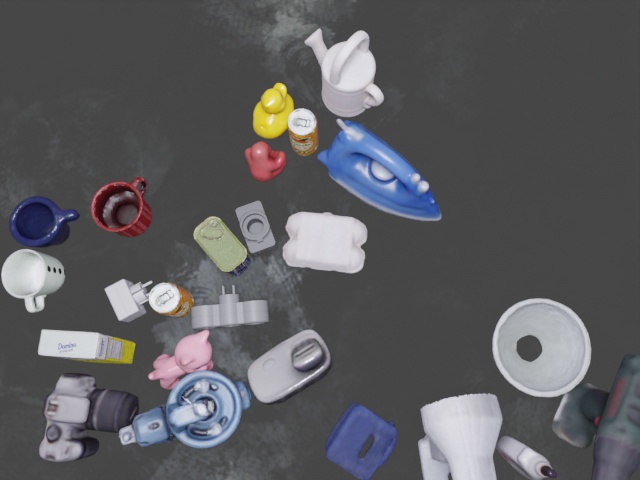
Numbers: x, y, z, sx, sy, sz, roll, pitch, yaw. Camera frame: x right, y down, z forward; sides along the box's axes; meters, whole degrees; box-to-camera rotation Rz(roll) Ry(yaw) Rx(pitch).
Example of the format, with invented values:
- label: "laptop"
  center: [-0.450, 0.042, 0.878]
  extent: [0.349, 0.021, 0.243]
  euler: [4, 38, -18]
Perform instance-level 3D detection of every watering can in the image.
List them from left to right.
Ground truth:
- label: "watering can"
  center: [0.045, -0.314, 1.049]
  extent: [0.172, 0.194, 0.101]
  euler: [20, 79, 5]

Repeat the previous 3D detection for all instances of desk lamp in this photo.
- label: "desk lamp"
  center: [0.224, 0.342, 0.898]
  extent: [0.118, 0.213, 0.203]
  euler: [-7, 78, -1]

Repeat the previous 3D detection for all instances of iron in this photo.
- label: "iron"
  center: [0.123, -0.128, 1.036]
  extent: [0.258, 0.141, 0.119]
  euler: [34, 80, 7]

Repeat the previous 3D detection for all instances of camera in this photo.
- label: "camera"
  center: [-0.388, 0.304, 0.969]
  extent: [0.136, 0.101, 0.143]
  euler: [6, 78, 2]

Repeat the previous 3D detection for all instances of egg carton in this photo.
- label: "egg carton"
  center: [0.010, 0.004, 1.045]
  extent: [0.150, 0.069, 0.107]
  euler: [6, 78, 2]

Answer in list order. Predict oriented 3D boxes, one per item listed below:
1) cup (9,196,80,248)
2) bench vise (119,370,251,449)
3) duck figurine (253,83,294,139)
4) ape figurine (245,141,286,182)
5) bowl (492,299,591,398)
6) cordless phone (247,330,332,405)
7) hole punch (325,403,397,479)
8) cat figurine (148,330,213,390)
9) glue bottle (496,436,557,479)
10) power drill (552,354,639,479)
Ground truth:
- label: "cup"
  center: [-0.485, -0.028, 1.044]
  extent: [0.118, 0.095, 0.091]
  euler: [-14, 78, -2]
- label: "bench vise"
  center: [-0.217, 0.292, 0.909]
  extent: [0.207, 0.220, 0.121]
  euler: [-36, 80, -7]
- label: "duck figurine"
  center: [-0.091, -0.251, 1.092]
  extent: [0.077, 0.086, 0.105]
  euler: [26, 79, 6]
- label: "ape figurine"
  center: [-0.106, -0.154, 1.069]
  extent: [0.077, 0.092, 0.076]
  euler: [28, 80, 6]
- label: "bowl"
  center: [0.376, 0.188, 1.000]
  extent: [0.167, 0.075, 0.167]
  euler: [0, 78, 1]
- label: "cordless phone"
  center: [-0.052, 0.210, 0.943]
  extent: [0.147, 0.185, 0.094]
  euler: [-34, 79, -6]
- label: "hole punch"
  center: [0.072, 0.338, 0.962]
  extent: [0.101, 0.091, 0.109]
  euler: [33, 80, 7]
- label: "cat figurine"
  center: [-0.233, 0.206, 0.980]
  extent: [0.128, 0.118, 0.067]
  euler: [-27, 79, -5]
- label: "glue bottle"
  center: [0.338, 0.357, 0.914]
  extent: [0.078, 0.173, 0.037]
  euler: [41, 81, 9]
- label: "power drill"
  center: [0.451, 0.293, 0.909]
  extent: [0.075, 0.208, 0.230]
  euler: [27, 80, 6]
